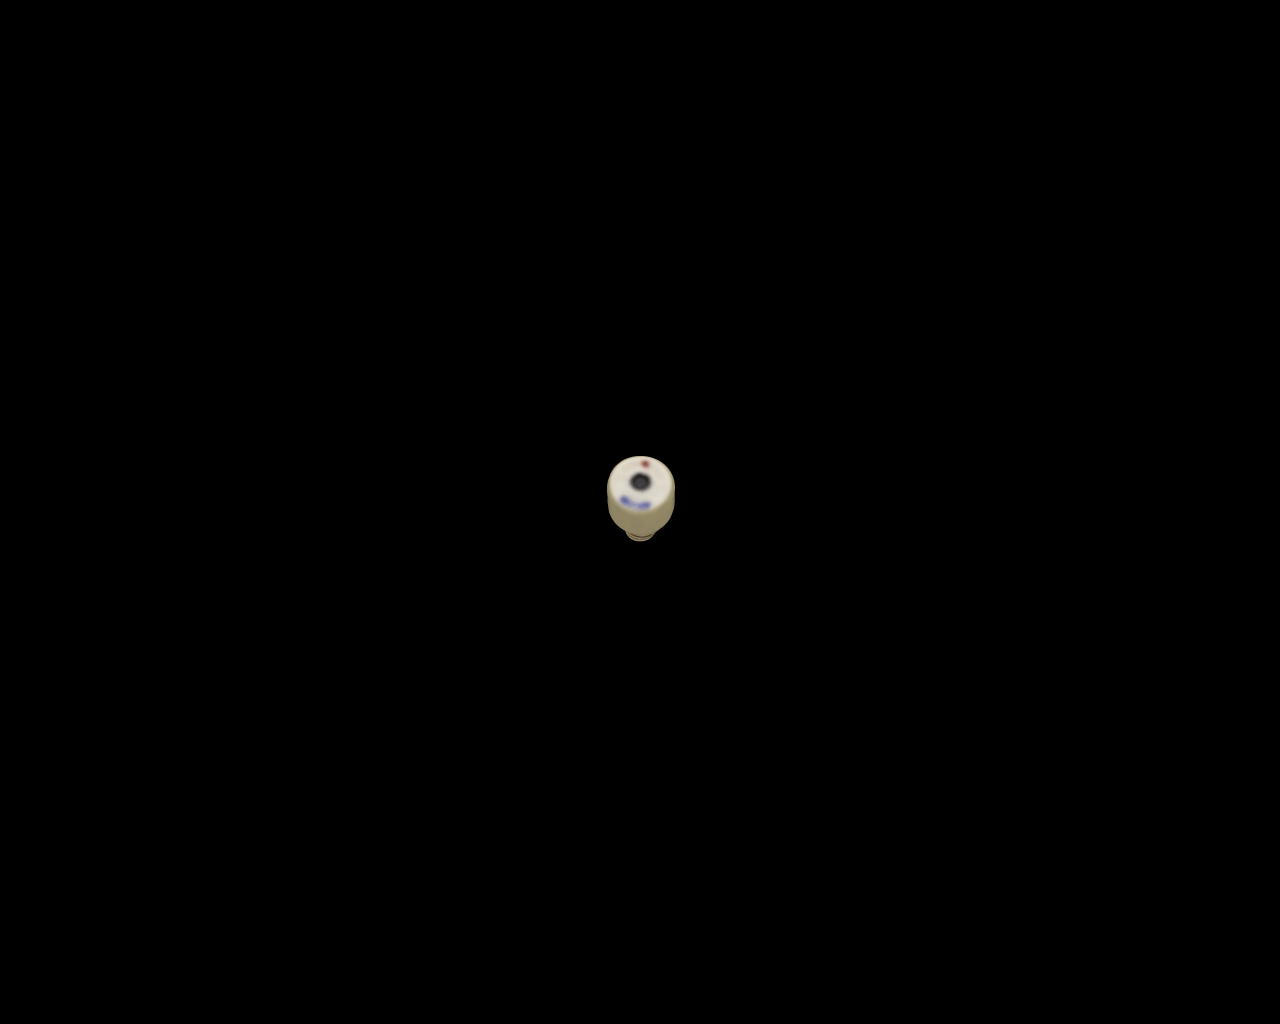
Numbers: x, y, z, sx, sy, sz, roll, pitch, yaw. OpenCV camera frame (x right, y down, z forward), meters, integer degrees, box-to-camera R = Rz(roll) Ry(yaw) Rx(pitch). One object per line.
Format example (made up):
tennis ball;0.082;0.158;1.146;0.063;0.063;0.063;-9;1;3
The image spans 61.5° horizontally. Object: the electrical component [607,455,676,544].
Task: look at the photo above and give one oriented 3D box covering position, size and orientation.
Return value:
electrical component;0.001;-0.003;0.650;0.040;0.040;0.078;0;-27;0
